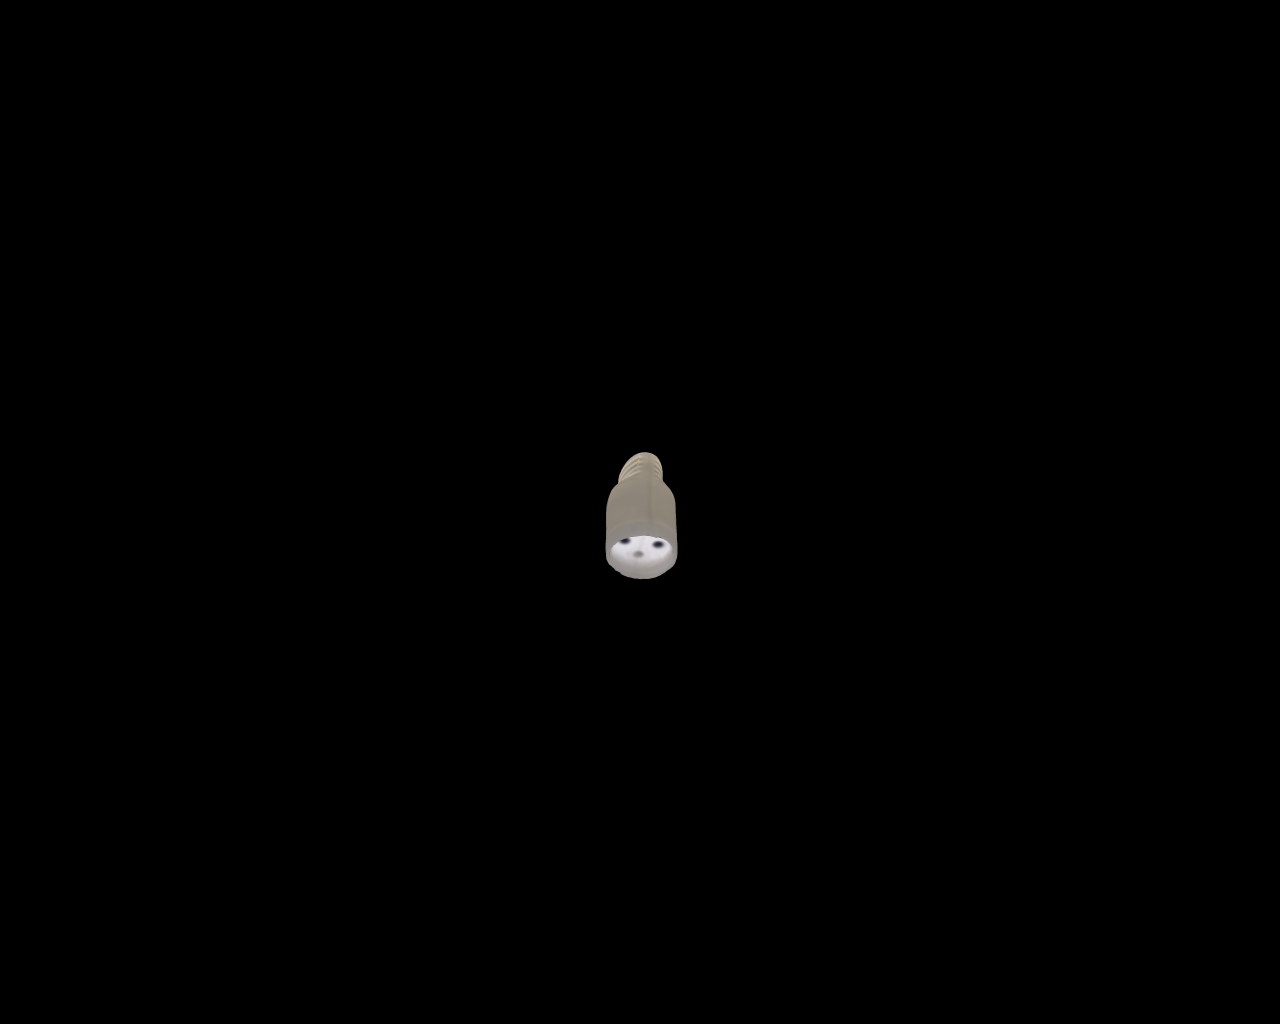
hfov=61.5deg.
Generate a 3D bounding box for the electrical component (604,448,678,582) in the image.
[{"bbox_3d":[0.001,-0.003,0.650,0.043,0.081,0.043,0,-42,0],"label":"electrical component"}]
